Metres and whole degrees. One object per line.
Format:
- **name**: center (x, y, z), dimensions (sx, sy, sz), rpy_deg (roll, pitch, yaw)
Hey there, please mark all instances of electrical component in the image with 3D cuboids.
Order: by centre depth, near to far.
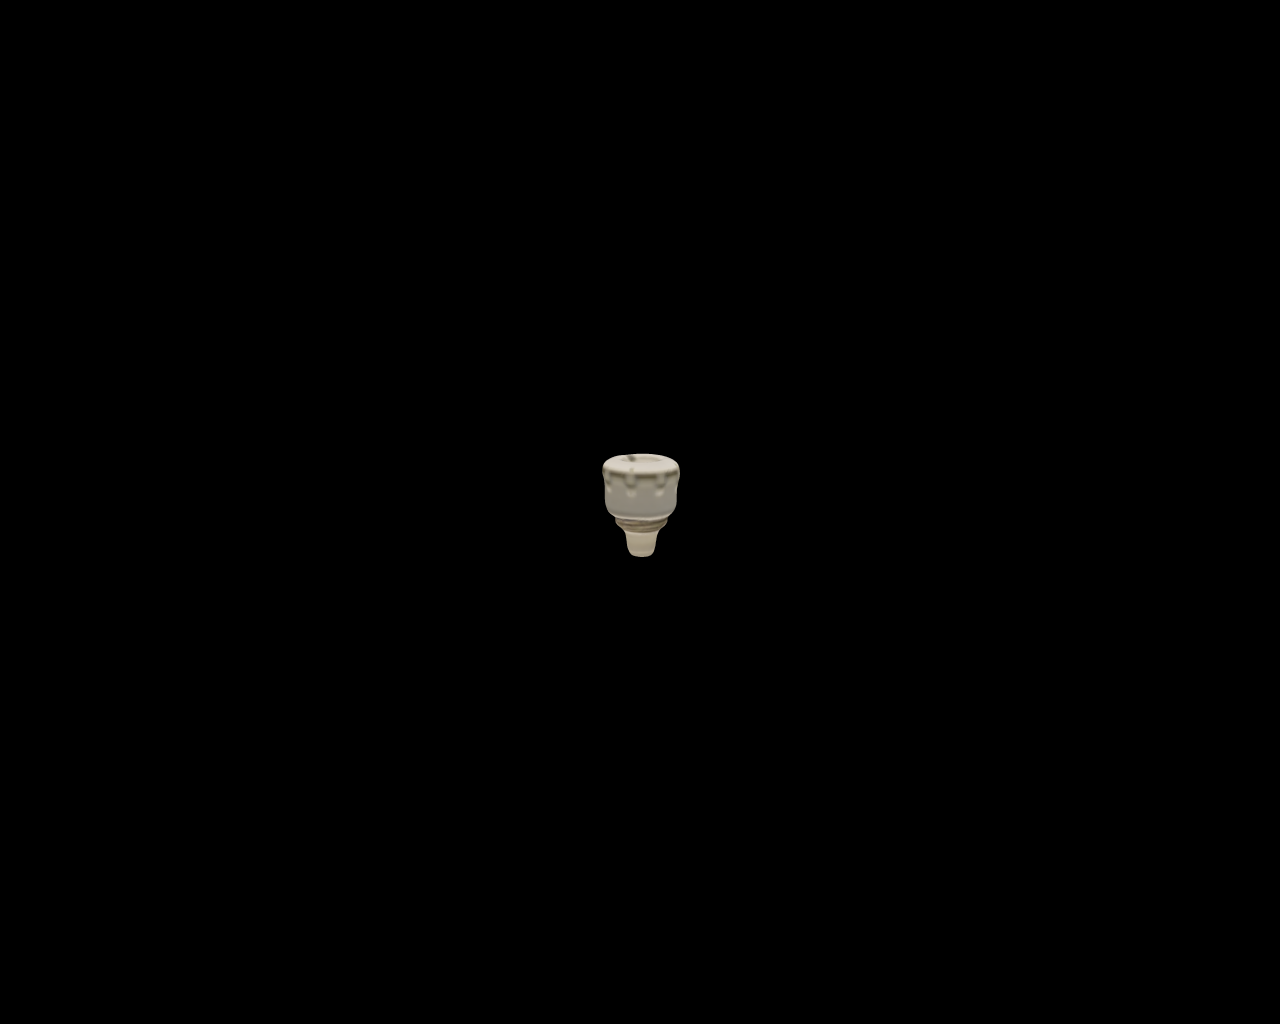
- **electrical component**: center (0.001, -0.003, 0.650), dimensions (0.048, 0.062, 0.048), rpy_deg (0, 14, 0)
